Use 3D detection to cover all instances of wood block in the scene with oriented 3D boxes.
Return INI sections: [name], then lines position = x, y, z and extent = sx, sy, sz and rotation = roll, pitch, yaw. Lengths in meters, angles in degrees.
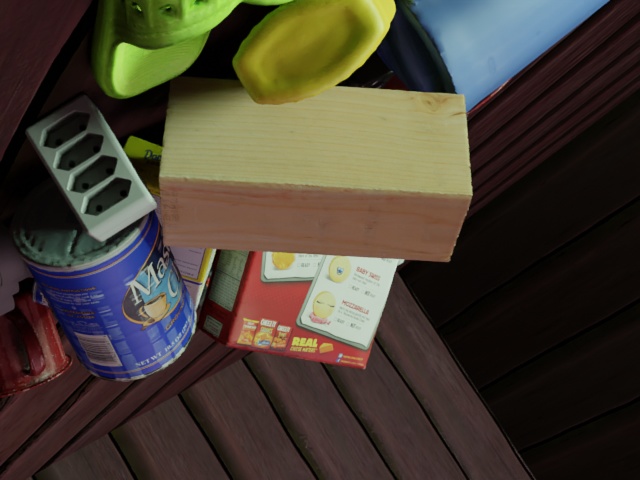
[wood block]
position = -0.005, -0.048, 0.754
extent = 0.206, 0.091, 0.090
rotation = 3, 147, -3

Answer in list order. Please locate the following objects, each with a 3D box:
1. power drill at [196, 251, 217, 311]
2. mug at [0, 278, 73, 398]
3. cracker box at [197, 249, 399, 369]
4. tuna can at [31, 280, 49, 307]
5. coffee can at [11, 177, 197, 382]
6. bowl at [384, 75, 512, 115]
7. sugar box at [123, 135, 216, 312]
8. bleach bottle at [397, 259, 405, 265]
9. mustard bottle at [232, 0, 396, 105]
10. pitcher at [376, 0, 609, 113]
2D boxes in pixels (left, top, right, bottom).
[power drill]
position = -0.107, 0.019, 1.188
extent = 0.188, 0.057, 0.184
rotation = -30, -159, 55
[mug]
position = -0.268, 0.085, 0.930
extent = 0.093, 0.081, 0.117
rotation = -21, -164, -27
[cracker box]
position = -0.006, 0.001, 0.988
extent = 0.163, 0.214, 0.072
rotation = 14, -176, -36
[tuna can]
position = -0.210, 0.019, 0.903
extent = 0.086, 0.033, 0.086
rotation = -161, -87, -88
[coffee can]
position = -0.160, 0.026, 0.811
extent = 0.102, 0.103, 0.140
rotation = -31, 139, -15
[bowl]
position = 0.105, -0.168, 0.933
extent = 0.162, 0.055, 0.162
rotation = -30, -148, 21
[sugar box]
position = -0.130, -0.006, 0.887
extent = 0.176, 0.093, 0.048
rotation = 115, -5, -57
[bleach bottle]
position = 0.050, -0.042, 1.206
extent = 0.102, 0.068, 0.250
rotation = -33, 143, -4
[mustard bottle]
position = 0.004, -0.143, 0.721
extent = 0.096, 0.058, 0.191
rotation = -29, -169, 15
[pitcher]
position = 0.153, -0.211, 0.798
extent = 0.242, 0.145, 0.149
rotation = -36, -164, -7
